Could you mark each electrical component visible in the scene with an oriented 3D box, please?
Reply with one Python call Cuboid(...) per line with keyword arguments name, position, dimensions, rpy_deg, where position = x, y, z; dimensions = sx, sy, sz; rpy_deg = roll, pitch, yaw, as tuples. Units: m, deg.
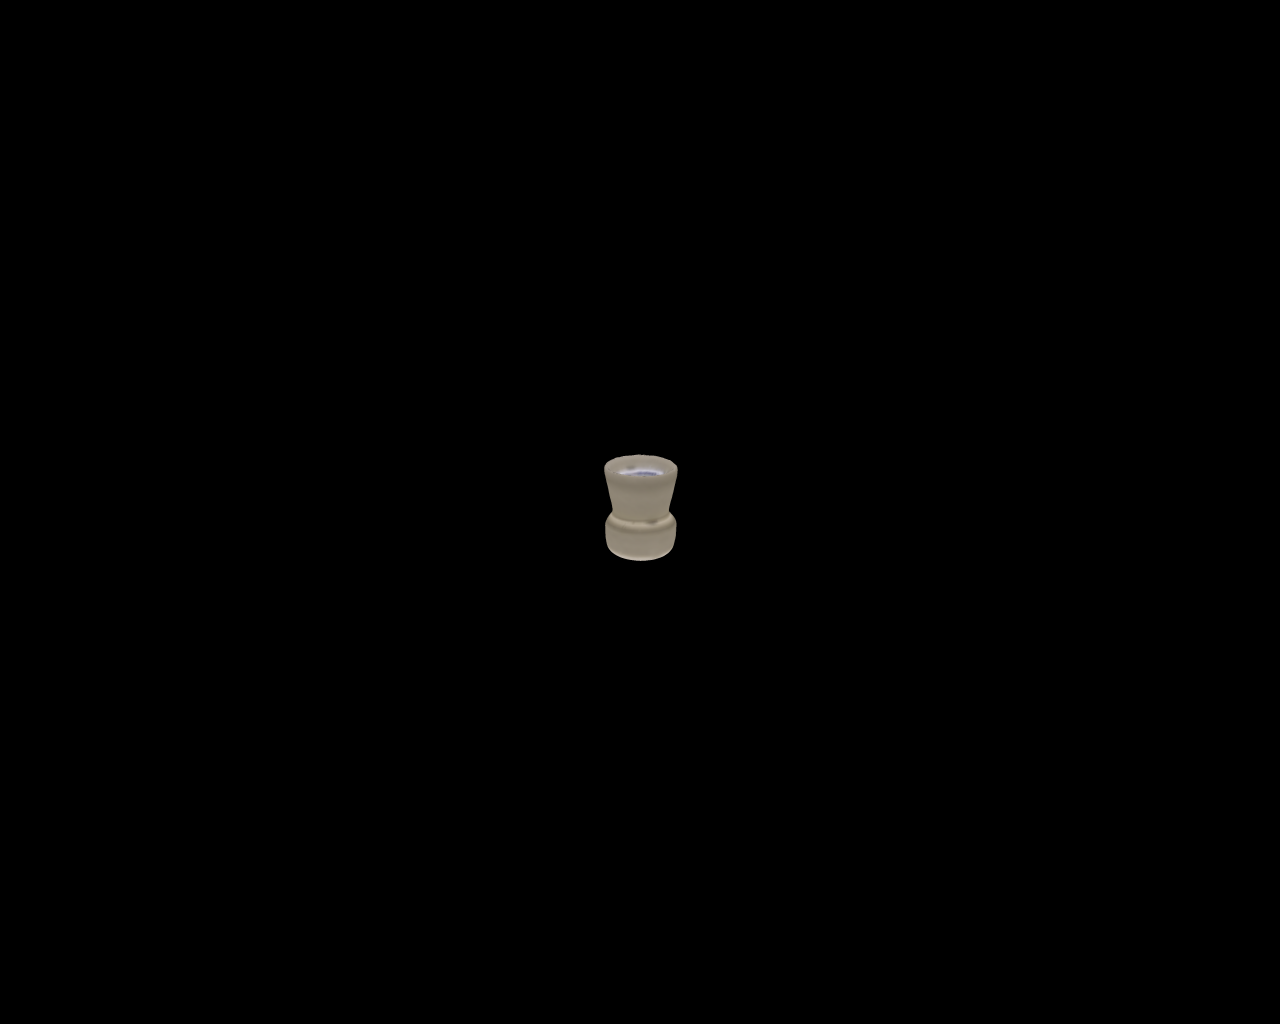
Cuboid(name="electrical component", position=(0.001, -0.003, 0.650), dimensions=(0.045, 0.055, 0.045), rpy_deg=(0, 21, 0))
